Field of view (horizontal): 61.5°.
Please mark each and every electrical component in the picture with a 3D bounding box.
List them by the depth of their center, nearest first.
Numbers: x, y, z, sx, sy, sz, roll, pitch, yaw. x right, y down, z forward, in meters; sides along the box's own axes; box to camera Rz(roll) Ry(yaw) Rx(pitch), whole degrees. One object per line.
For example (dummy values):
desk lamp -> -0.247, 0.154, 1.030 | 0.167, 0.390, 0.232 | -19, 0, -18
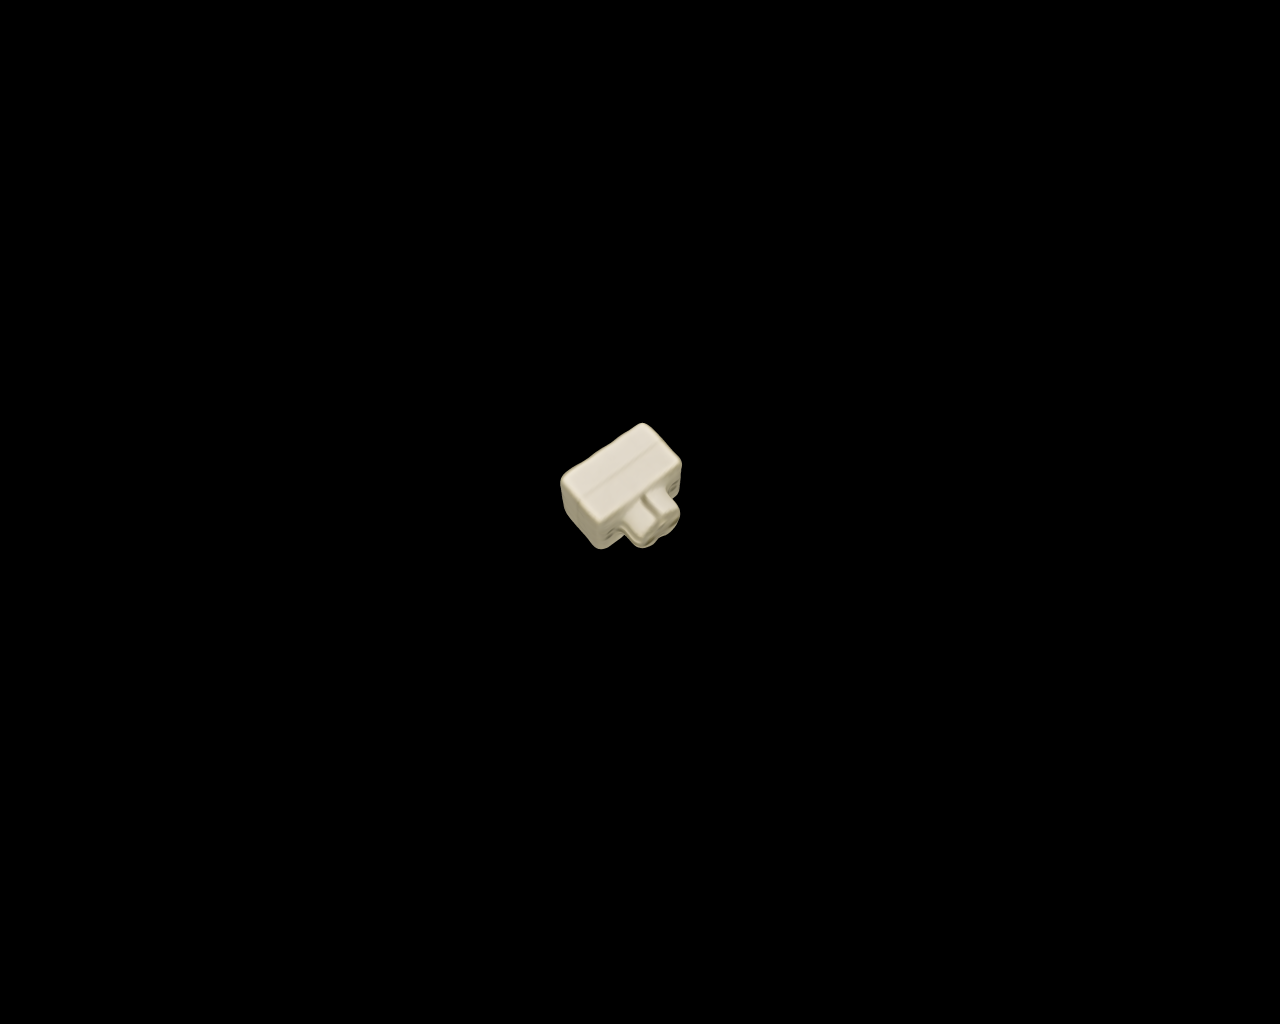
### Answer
electrical component -> 0.001, -0.003, 0.650 | 0.066, 0.077, 0.047 | -37, -19, -15
